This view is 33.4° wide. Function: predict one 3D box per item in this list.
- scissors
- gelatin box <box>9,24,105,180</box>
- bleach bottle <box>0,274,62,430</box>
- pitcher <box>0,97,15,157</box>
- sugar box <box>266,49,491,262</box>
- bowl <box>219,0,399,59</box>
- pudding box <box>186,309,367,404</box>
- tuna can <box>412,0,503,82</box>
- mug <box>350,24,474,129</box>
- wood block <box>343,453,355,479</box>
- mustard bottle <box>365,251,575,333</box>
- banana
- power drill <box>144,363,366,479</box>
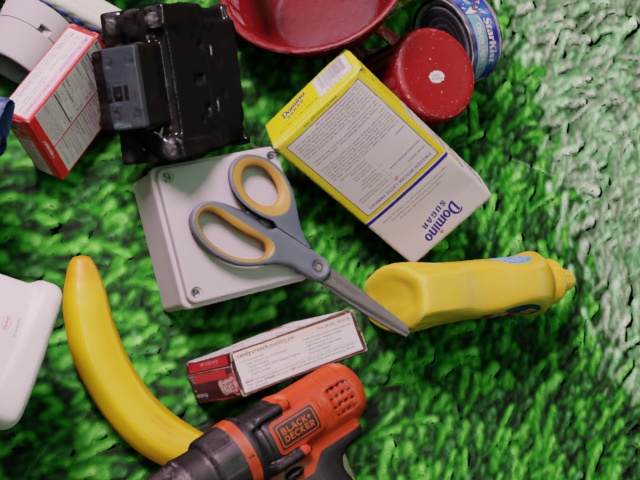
[{"bbox_3d":[-0.005,0.001,0.823,0.201,0.016,0.096,21,72,-24],"label":"scissors"},{"bbox_3d":[-0.186,-0.101,0.780,0.030,0.073,0.089,22,66,20],"label":"gelatin box"},{"bbox_3d":[-0.291,0.034,0.640,0.250,0.068,0.102,23,70,-24],"label":"bleach bottle"},{"bbox_3d":[-0.326,-0.127,0.687,0.149,0.145,0.243,-31,92,-41],"label":"pitcher"},{"bbox_3d":[0.050,-0.064,0.870,0.093,0.048,0.176,-42,125,14],"label":"sugar box"},{"bbox_3d":[0.000,-0.206,0.879,0.162,0.055,0.162,-6,63,12],"label":"bowl"},{"bbox_3d":[-0.035,0.090,0.816,0.113,0.090,0.039,-19,90,-30],"label":"pudding box"},{"bbox_3d":[0.120,-0.179,0.948,0.033,0.086,0.086,-23,92,-28],"label":"tuna can"},{"bbox_3d":[0.071,-0.141,0.917,0.117,0.082,0.093,49,63,-12],"label":"mug"},{"bbox_3d":[-0.070,0.233,0.772,0.205,0.091,0.090,-22,91,-29],"label":"wood block"},{"bbox_3d":[0.141,0.042,0.914,0.191,0.096,0.058,-5,84,-29],"label":"mustard bottle"},{"bbox_3d":[-0.135,0.104,0.786,0.069,0.037,0.198,-42,96,-13],"label":"banana"},{"bbox_3d":[-0.015,0.200,0.721,0.184,0.057,0.187,-28,94,-29],"label":"power drill"}]
